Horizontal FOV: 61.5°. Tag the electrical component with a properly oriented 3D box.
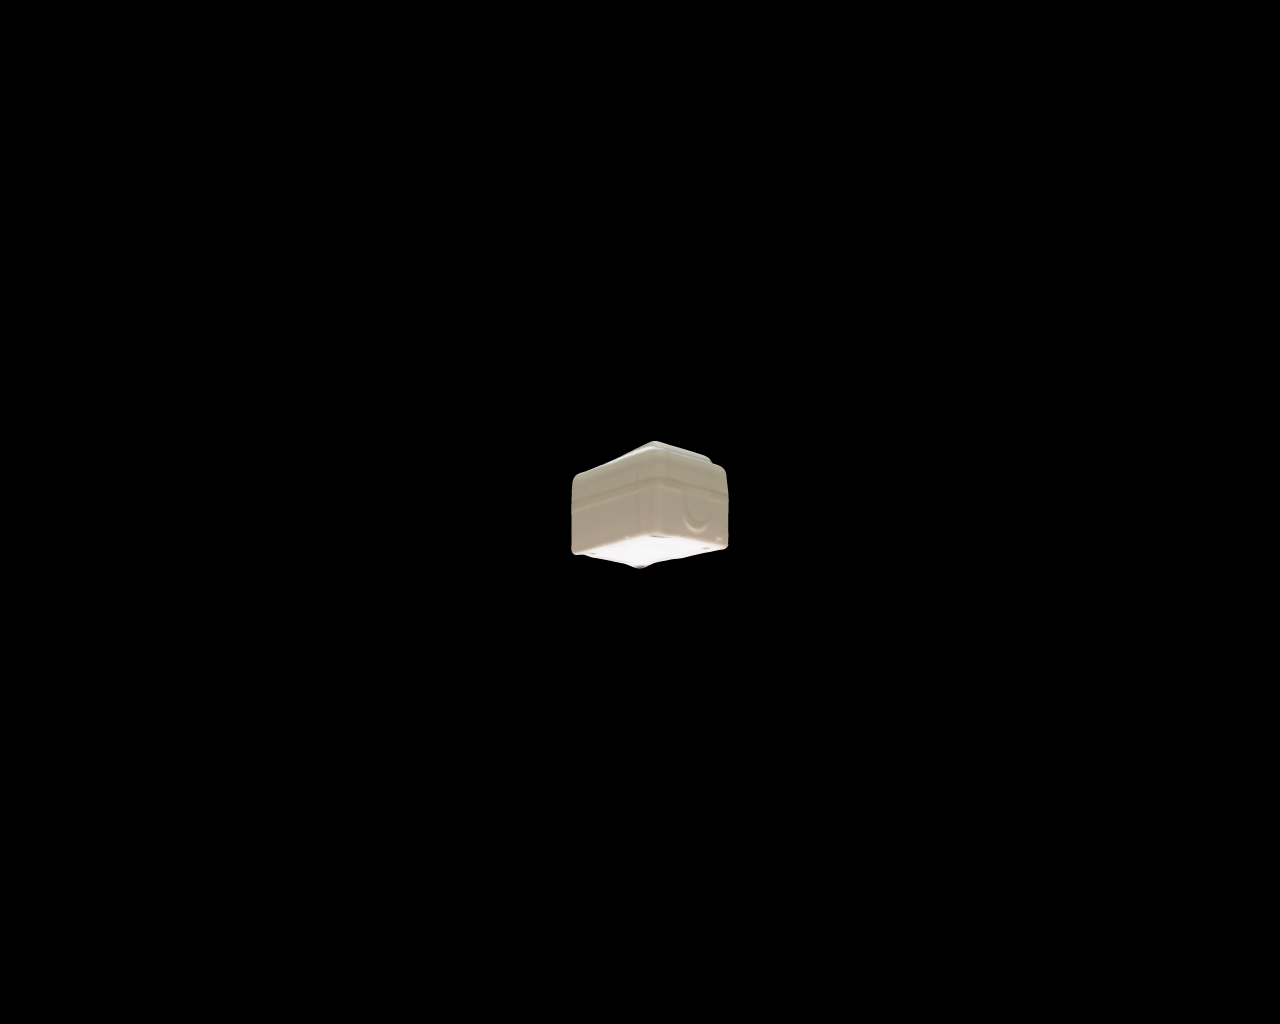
[{"bbox_3d":[0.001,-0.003,0.650,0.062,0.061,0.096,14,-20,-42],"label":"electrical component"}]
